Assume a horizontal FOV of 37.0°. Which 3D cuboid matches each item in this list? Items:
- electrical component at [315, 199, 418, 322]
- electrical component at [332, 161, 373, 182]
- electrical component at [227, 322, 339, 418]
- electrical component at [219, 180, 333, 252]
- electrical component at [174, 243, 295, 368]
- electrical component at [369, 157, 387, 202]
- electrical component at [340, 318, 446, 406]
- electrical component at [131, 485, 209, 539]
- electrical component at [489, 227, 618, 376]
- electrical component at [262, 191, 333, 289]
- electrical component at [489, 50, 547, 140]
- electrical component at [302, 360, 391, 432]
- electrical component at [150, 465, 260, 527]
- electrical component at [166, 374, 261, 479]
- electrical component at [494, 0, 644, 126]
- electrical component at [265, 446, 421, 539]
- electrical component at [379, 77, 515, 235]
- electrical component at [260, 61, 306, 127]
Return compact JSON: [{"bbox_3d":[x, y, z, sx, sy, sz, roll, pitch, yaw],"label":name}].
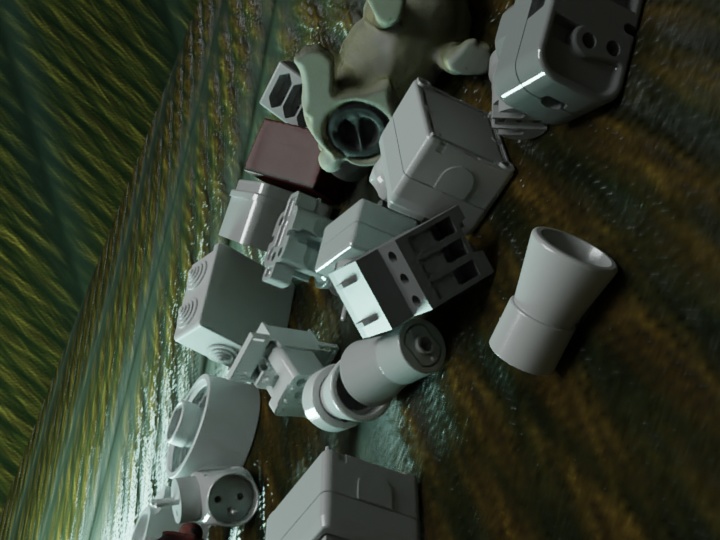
[{"bbox_3d":[0.000,0.000,0.773,0.066,0.047,0.076,-34,39,59],"label":"electrical component"},{"bbox_3d":[0.004,-0.126,0.895,0.077,0.044,0.079,-43,40,52],"label":"electrical component"},{"bbox_3d":[-0.051,0.076,0.799,0.042,0.081,0.063,-60,42,22],"label":"electrical component"},{"bbox_3d":[-0.078,-0.044,0.991,0.057,0.078,0.113,-71,19,0],"label":"electrical component"},{"bbox_3d":[-0.113,0.038,0.966,0.048,0.100,0.099,-30,40,42],"label":"electrical component"},{"bbox_3d":[0.038,-0.077,0.759,0.062,0.043,0.043,-54,23,32],"label":"electrical component"},{"bbox_3d":[0.022,0.055,0.663,0.065,0.044,0.044,-34,38,51],"label":"electrical component"},{"bbox_3d":[-0.172,0.246,0.962,0.050,0.056,0.089,-50,26,42],"label":"electrical component"},{"bbox_3d":[0.090,0.018,0.518,0.044,0.044,0.065,-111,41,-64],"label":"electrical component"},{"bbox_3d":[-0.040,-0.018,0.888,0.058,0.057,0.078,-16,55,67],"label":"electrical component"},{"bbox_3d":[0.096,-0.106,0.640,0.040,0.040,0.046,-38,40,56],"label":"electrical component"},{"bbox_3d":[-0.010,0.082,0.713,0.055,0.045,0.045,-34,39,60],"label":"electrical component"},{"bbox_3d":[-0.131,0.187,0.882,0.077,0.079,0.043,165,101,-67],"label":"electrical component"},{"bbox_3d":[-0.141,0.146,0.977,0.108,0.060,0.108,-53,24,36],"label":"electrical component"},{"bbox_3d":[0.114,-0.132,0.595,0.059,0.054,0.095,-20,51,66],"label":"electrical component"},{"bbox_3d":[-0.014,0.158,0.615,0.096,0.062,0.061,-54,23,36],"label":"electrical component"},{"bbox_3d":[0.051,-0.074,0.692,0.061,0.062,0.096,-57,21,29],"label":"electrical component"},{"bbox_3d":[-0.037,-0.158,1.023,0.047,0.083,0.076,-60,-18,24],"label":"electrical component"}]
